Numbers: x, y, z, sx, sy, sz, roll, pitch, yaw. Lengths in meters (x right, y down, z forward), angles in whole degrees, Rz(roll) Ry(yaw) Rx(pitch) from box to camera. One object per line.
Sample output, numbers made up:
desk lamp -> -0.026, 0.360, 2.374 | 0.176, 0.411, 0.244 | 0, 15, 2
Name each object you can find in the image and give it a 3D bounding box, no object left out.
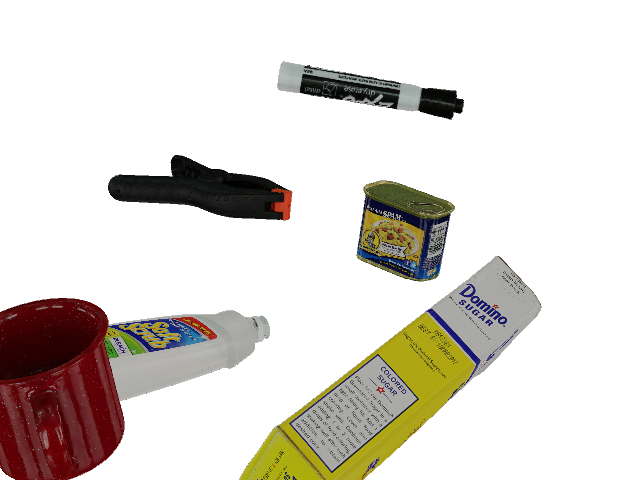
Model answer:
bleach bottle -> -0.177, 0.121, 1.201 | 0.250, 0.068, 0.103 | -12, 32, -29
clamp -> -0.111, -0.047, 1.010 | 0.172, 0.039, 0.120 | 13, 26, 32
marker -> 0.033, -0.097, 0.694 | 0.121, 0.020, 0.020 | 10, 0, 2
mug -> -0.163, 0.098, 0.643 | 0.093, 0.081, 0.117 | -16, 28, -15
can of meat -> 0.092, -0.010, 1.186 | 0.102, 0.084, 0.057 | 23, 26, 33
sugar box -> 0.039, 0.085, 0.576 | 0.175, 0.048, 0.093 | -31, -17, -33
